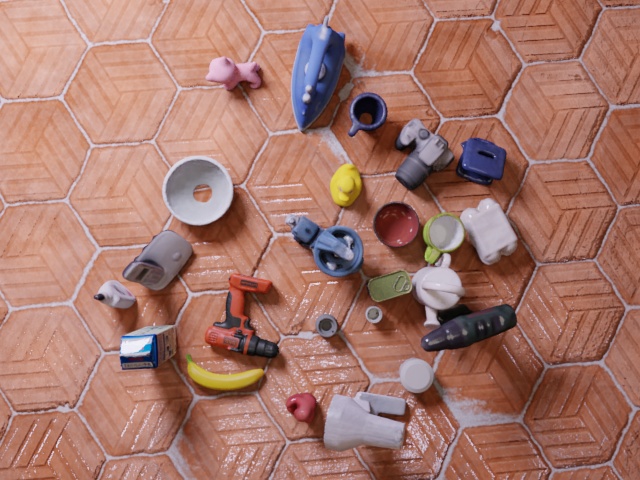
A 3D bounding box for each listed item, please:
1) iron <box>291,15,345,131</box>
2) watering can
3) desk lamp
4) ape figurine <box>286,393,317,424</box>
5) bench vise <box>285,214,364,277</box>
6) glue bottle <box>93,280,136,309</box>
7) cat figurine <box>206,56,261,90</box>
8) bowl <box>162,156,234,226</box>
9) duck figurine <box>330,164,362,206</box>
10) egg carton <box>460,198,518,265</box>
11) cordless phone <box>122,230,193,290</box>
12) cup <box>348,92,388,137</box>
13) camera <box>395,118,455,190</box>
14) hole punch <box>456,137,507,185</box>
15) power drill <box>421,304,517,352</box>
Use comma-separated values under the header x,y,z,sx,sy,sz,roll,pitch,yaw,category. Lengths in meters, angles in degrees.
x,y,z,sx,sy,sz,roll,pitch,yaw,category
-0.013,-0.398,1.367,0.118,0.141,0.258,13,88,-1,iron
0.279,0.120,1.331,0.101,0.194,0.173,-8,88,-2,watering can
0.108,0.415,1.306,0.203,0.213,0.118,8,88,-1,desk lamp
-0.041,0.405,1.362,0.076,0.092,0.078,-30,89,-2,ape figurine
0.009,0.016,1.314,0.207,0.219,0.121,16,88,-1,bench vise
-0.482,0.129,1.318,0.078,0.173,0.037,38,87,0,glue bottle
-0.209,-0.407,1.373,0.128,0.117,0.067,-8,88,-2,cat figurine
-0.288,-0.116,1.382,0.167,0.074,0.167,0,88,-2,bowl
0.065,-0.136,1.388,0.077,0.086,0.105,12,88,-1,duck figurine
0.414,-0.022,1.403,0.107,0.069,0.150,-29,89,-2,egg carton
-0.378,0.045,1.318,0.094,0.185,0.147,36,87,0,cordless phone
0.106,-0.291,1.390,0.091,0.095,0.118,37,87,0,cup
0.235,-0.201,1.388,0.143,0.100,0.137,41,87,0,camera
0.395,-0.197,1.398,0.108,0.091,0.101,18,88,-1,hole punch
0.325,0.201,1.322,0.229,0.208,0.076,-17,88,-2,power drill
